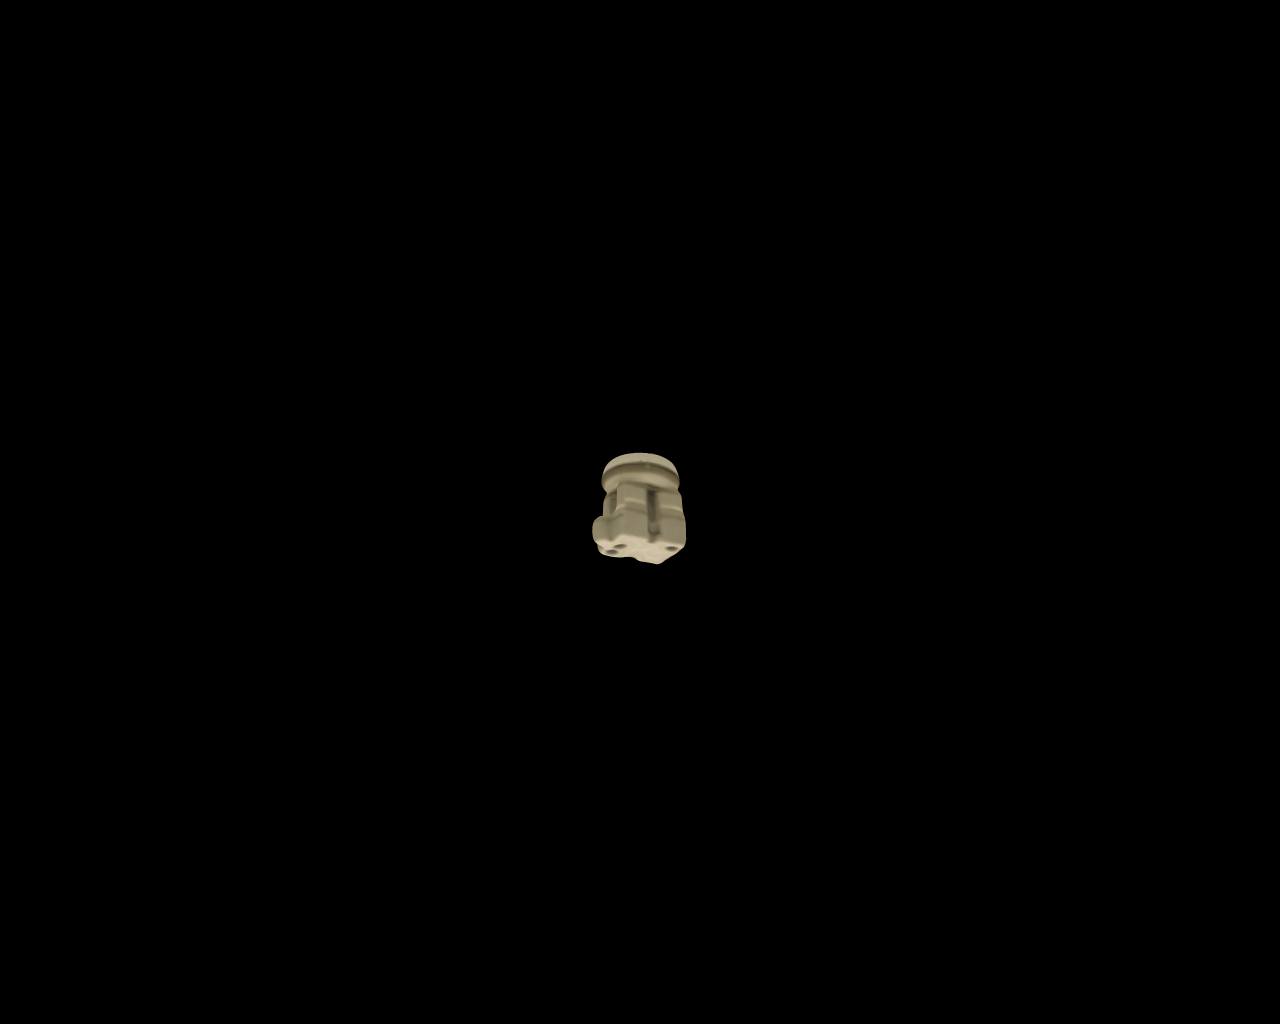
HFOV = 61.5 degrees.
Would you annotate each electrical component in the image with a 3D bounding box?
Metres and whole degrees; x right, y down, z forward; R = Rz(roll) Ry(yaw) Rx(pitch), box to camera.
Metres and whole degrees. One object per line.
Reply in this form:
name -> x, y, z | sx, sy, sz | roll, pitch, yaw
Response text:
electrical component -> 0.001, -0.003, 0.650 | 0.066, 0.055, 0.048 | 12, -27, -25
